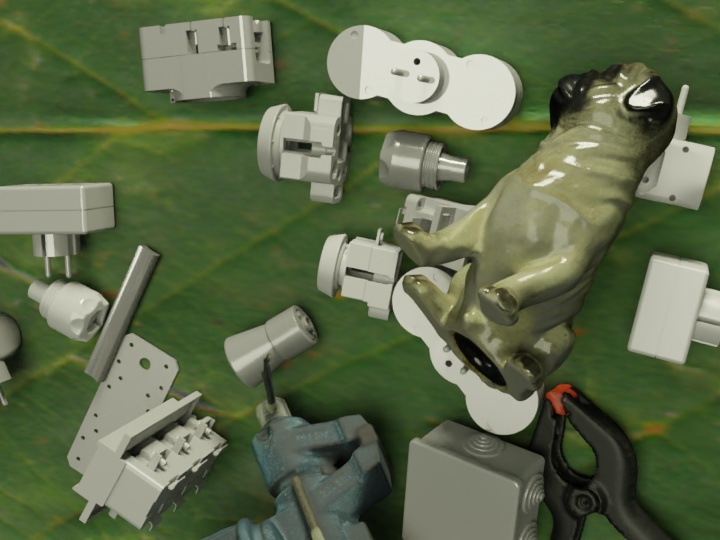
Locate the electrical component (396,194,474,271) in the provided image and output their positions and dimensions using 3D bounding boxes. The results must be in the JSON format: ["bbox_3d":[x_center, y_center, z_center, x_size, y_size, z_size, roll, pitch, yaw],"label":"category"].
[{"bbox_3d":[0.064,-0.028,0.764,0.064,0.081,0.042,23,104,36],"label":"electrical component"}]

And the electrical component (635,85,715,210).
[{"bbox_3d":[0.201,-0.088,0.727,0.077,0.043,0.079,15,101,14],"label":"electrical component"}]

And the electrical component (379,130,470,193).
[{"bbox_3d":[0.047,-0.076,0.776,0.062,0.043,0.043,11,100,14],"label":"electrical component"}]

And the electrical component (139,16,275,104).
[{"bbox_3d":[-0.115,-0.156,0.810,0.089,0.050,0.055,-2,96,18],"label":"electrical component"}]

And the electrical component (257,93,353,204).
[{"bbox_3d":[-0.041,-0.092,0.793,0.057,0.058,0.078,8,101,13],"label":"electrical component"}]

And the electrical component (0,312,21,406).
[{"bbox_3d":[-0.314,0.079,0.887,0.044,0.077,0.079,-23,91,18],"label":"electrical component"}]

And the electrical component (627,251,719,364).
[{"bbox_3d":[0.229,0.030,0.732,0.077,0.047,0.065,15,101,15],"label":"electrical component"}]

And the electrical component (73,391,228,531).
[{"bbox_3d":[-0.155,0.148,0.825,0.063,0.121,0.078,33,105,9],"label":"electrical component"}]

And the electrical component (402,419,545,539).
[{"bbox_3d":[0.082,0.165,0.775,0.100,0.048,0.099,18,117,31],"label":"electrical component"}]

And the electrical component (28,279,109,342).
[{"bbox_3d":[-0.241,0.028,0.876,0.062,0.043,0.043,27,104,13],"label":"electrical component"}]

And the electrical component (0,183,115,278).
[{"bbox_3d":[-0.245,-0.031,0.868,0.083,0.047,0.075,0,97,17],"label":"electrical component"}]

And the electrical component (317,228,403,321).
[{"bbox_3d":[0.000,0.000,0.799,0.055,0.048,0.066,12,100,7],"label":"electrical component"}]

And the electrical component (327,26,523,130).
[{"bbox_3d":[0.042,-0.135,0.753,0.138,0.074,0.052,17,102,14],"label":"electrical component"}]

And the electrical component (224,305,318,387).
[{"bbox_3d":[-0.066,0.056,0.829,0.065,0.044,0.044,-31,88,13],"label":"electrical component"}]

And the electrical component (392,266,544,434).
[{"bbox_3d":[0.075,0.057,0.768,0.052,0.074,0.138,-39,85,18],"label":"electrical component"}]
